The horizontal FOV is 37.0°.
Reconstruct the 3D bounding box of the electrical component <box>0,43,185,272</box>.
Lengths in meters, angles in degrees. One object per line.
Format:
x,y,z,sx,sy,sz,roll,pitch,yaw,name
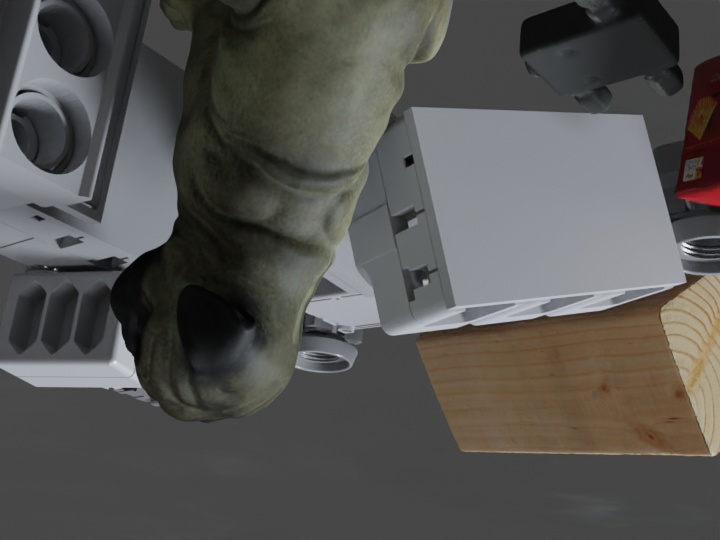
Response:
-0.108,-0.042,0.547,0.060,0.105,0.186,-12,152,36,electrical component

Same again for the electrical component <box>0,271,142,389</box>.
-0.130,0.036,0.537,0.066,0.047,0.076,-1,157,17,electrical component

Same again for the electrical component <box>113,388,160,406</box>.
-0.148,0.074,0.898,0.121,0.063,0.079,-10,153,34,electrical component

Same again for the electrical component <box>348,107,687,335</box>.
0.074,-0.023,0.514,0.150,0.089,0.062,-4,167,-36,electrical component

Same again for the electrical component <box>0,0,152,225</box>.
-0.129,-0.087,0.421,0.063,0.121,0.079,-8,155,36,electrical component

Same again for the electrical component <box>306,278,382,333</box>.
0.000,0.000,0.683,0.096,0.061,0.062,-9,155,39,electrical component

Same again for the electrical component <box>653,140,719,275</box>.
0.185,-0.033,0.567,0.078,0.057,0.058,-10,153,34,electrical component

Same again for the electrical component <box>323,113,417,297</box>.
-0.005,-0.040,0.565,0.057,0.078,0.113,-12,152,30,electrical component

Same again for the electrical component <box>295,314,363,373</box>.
-0.029,0.042,0.800,0.078,0.057,0.058,22,152,-35,electrical component
